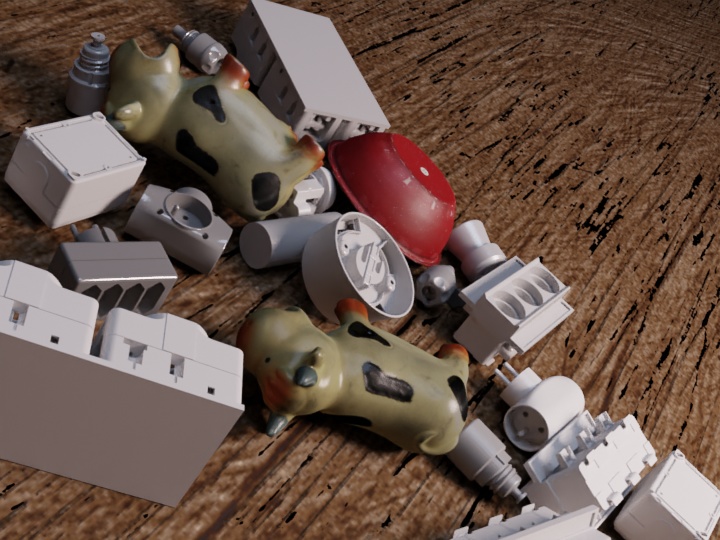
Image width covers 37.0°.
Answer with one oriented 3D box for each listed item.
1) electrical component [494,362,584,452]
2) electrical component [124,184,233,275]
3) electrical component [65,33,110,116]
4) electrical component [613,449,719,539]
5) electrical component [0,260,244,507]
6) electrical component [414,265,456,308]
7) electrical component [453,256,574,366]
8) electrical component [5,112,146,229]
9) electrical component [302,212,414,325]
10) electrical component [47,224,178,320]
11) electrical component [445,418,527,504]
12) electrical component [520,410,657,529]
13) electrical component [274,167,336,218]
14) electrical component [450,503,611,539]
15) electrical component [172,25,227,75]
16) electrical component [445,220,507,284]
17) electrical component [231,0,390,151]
[{"bbox_3d":[0.151,0.114,0.957,0.079,0.044,0.077,46,35,15],"label":"electrical component"},{"bbox_3d":[-0.145,-0.043,0.888,0.077,0.044,0.079,29,34,-10],"label":"electrical component"},{"bbox_3d":[-0.234,-0.169,0.940,0.040,0.078,0.040,12,34,-9],"label":"electrical component"},{"bbox_3d":[0.269,0.207,0.931,0.062,0.061,0.096,44,34,11],"label":"electrical component"},{"bbox_3d":[-0.178,0.069,0.666,0.186,0.105,0.060,21,36,-21],"label":"electrical component"},{"bbox_3d":[0.076,0.011,1.026,0.035,0.035,0.061,39,31,5],"label":"electrical component"},{"bbox_3d":[0.143,0.040,1.024,0.079,0.063,0.121,44,34,13],"label":"electrical component"},{"bbox_3d":[-0.221,-0.078,0.849,0.062,0.061,0.096,45,34,13],"label":"electrical component"},{"bbox_3d":[0.000,0.000,0.925,0.099,0.064,0.099,20,61,-40],"label":"electrical component"},{"bbox_3d":[-0.192,-0.006,0.797,0.083,0.047,0.075,-2,50,-43],"label":"electrical component"},{"bbox_3d":[0.103,0.156,0.866,0.078,0.040,0.040,46,35,15],"label":"electrical component"},{"bbox_3d":[0.196,0.169,0.904,0.121,0.063,0.078,-24,81,-52],"label":"electrical component"},{"bbox_3d":[-0.056,-0.073,1.002,0.055,0.048,0.066,-12,47,-44],"label":"electrical component"},{"bbox_3d":[0.118,0.213,0.782,0.121,0.078,0.063,-4,21,-45],"label":"electrical component"},{"bbox_3d":[-0.168,-0.229,1.106,0.061,0.035,0.035,39,34,10],"label":"electrical component"},{"bbox_3d":[0.118,-0.016,1.088,0.045,0.045,0.055,-1,48,-42],"label":"electrical component"},{"bbox_3d":[-0.058,-0.200,1.144,0.105,0.060,0.186,6,44,-37],"label":"electrical component"}]
